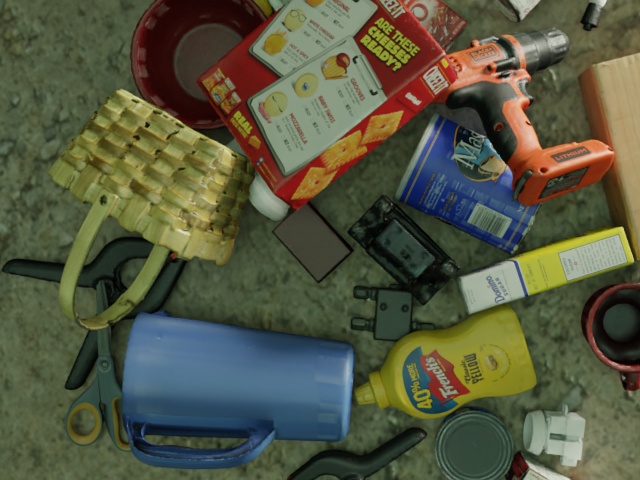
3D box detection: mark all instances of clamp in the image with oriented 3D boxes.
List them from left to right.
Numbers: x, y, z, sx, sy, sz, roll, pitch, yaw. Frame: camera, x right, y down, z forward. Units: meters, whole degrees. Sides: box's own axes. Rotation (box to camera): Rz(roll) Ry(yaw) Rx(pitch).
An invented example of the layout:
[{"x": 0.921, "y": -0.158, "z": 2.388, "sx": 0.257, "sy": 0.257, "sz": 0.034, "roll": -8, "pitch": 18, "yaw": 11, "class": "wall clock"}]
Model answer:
[{"x": -0.246, "y": 0.050, "z": 1.204, "sx": 0.210, "sy": 0.036, "sz": 0.164, "roll": -34, "pitch": 92, "yaw": 7, "class": "clamp"}, {"x": 0.045, "y": 0.261, "z": 1.181, "sx": 0.171, "sy": 0.039, "sz": 0.120, "roll": 4, "pitch": 90, "yaw": 6, "class": "clamp"}]

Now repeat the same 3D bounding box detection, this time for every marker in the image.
[{"x": 0.309, "y": -0.284, "z": 1.151, "sx": 0.020, "sy": 0.020, "sz": 0.121, "roll": 20, "pitch": 93, "yaw": 5, "class": "marker"}]

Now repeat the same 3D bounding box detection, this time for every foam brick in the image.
[{"x": -0.008, "y": 0.001, "z": 1.172, "sx": 0.051, "sy": 0.053, "sz": 0.078, "roll": -42, "pitch": 87, "yaw": 5, "class": "foam brick"}]

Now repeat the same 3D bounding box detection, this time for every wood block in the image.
[{"x": 0.343, "y": -0.088, "z": 1.118, "sx": 0.091, "sy": 0.090, "sz": 0.206, "roll": -13, "pitch": 90, "yaw": 5, "class": "wood block"}]

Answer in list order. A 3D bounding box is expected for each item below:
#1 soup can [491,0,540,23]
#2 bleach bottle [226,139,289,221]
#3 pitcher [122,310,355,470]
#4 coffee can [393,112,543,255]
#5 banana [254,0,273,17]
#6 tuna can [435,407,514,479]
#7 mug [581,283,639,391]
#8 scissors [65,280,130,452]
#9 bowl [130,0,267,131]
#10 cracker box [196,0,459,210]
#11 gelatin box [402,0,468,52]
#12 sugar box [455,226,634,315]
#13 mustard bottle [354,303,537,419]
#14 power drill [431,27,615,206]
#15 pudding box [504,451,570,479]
[{"x": 0.227, "y": -0.290, "z": 1.134, "sx": 0.102, "sy": 0.068, "sz": 0.068, "roll": -42, "pitch": 87, "yaw": 6, "class": "soup can"}, {"x": 0.019, "y": -0.134, "z": 1.137, "sx": 0.251, "sy": 0.068, "sz": 0.103, "roll": -37, "pitch": 62, "yaw": 12, "class": "bleach bottle"}, {"x": -0.087, "y": 0.162, "z": 1.144, "sx": 0.243, "sy": 0.145, "sz": 0.149, "roll": 5, "pitch": 93, "yaw": 3, "class": "pitcher"}, {"x": 0.162, "y": -0.059, "z": 1.129, "sx": 0.140, "sy": 0.102, "sz": 0.103, "roll": 26, "pitch": 94, "yaw": 4, "class": "coffee can"}, {"x": -0.106, "y": -0.335, "z": 1.181, "sx": 0.069, "sy": 0.037, "sz": 0.198, "roll": -13, "pitch": 90, "yaw": 6, "class": "banana"}, {"x": 0.168, "y": 0.227, "z": 1.170, "sx": 0.086, "sy": 0.033, "sz": 0.086, "roll": 0, "pitch": 91, "yaw": 6, "class": "tuna can"}, {"x": 0.324, "y": 0.101, "z": 1.128, "sx": 0.093, "sy": 0.081, "sz": 0.117, "roll": -8, "pitch": 91, "yaw": 6, "class": "mug"}, {"x": -0.256, "y": 0.149, "z": 1.194, "sx": 0.096, "sy": 0.016, "sz": 0.202, "roll": -15, "pitch": 104, "yaw": 2, "class": "scissors"}, {"x": -0.124, "y": -0.200, "z": 1.177, "sx": 0.162, "sy": 0.055, "sz": 0.162, "roll": 0, "pitch": 92, "yaw": 6, "class": "bowl"}, {"x": 0.005, "y": -0.161, "z": 1.076, "sx": 0.214, "sy": 0.072, "sz": 0.164, "roll": -39, "pitch": 65, "yaw": 8, "class": "cracker box"}, {"x": 0.106, "y": -0.224, "z": 1.167, "sx": 0.073, "sy": 0.030, "sz": 0.089, "roll": 39, "pitch": 94, "yaw": 4, "class": "gelatin box"}, {"x": 0.233, "y": 0.030, "z": 1.129, "sx": 0.176, "sy": 0.093, "sz": 0.048, "roll": -16, "pitch": 89, "yaw": 5, "class": "sugar box"}, {"x": 0.130, "y": 0.141, "z": 1.155, "sx": 0.191, "sy": 0.058, "sz": 0.096, "roll": -18, "pitch": 103, "yaw": 4, "class": "mustard bottle"}, {"x": 0.216, "y": -0.134, "z": 1.094, "sx": 0.184, "sy": 0.057, "sz": 0.188, "roll": -20, "pitch": 61, "yaw": -20, "class": "power drill"}, {"x": 0.255, "y": 0.275, "z": 1.135, "sx": 0.113, "sy": 0.090, "sz": 0.039, "roll": 29, "pitch": 93, "yaw": 4, "class": "pudding box"}]
